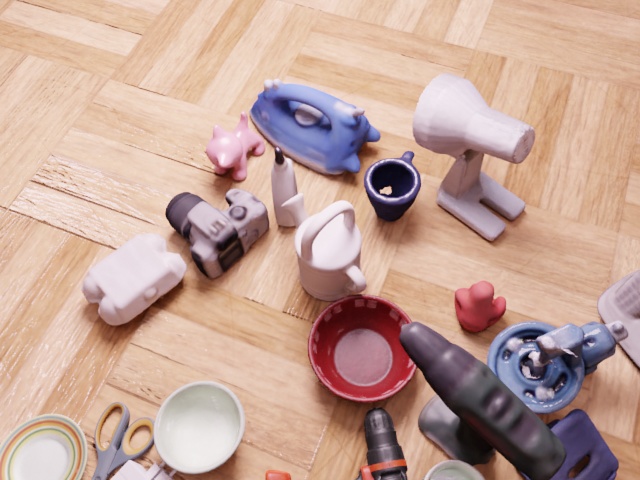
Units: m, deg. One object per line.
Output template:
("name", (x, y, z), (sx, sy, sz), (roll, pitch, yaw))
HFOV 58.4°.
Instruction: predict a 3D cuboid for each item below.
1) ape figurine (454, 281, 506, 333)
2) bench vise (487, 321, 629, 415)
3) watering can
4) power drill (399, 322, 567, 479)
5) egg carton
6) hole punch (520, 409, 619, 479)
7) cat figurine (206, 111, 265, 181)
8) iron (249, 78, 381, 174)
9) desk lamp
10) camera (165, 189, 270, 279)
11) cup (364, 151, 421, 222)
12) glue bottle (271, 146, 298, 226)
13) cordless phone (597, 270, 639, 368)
("ape figurine", (0.238, 0.092, 0.852), (0.077, 0.092, 0.076), (31, 67, 18))
("bench vise", (0.310, 0.138, 0.751), (0.208, 0.220, 0.121), (-37, 66, -17))
("watering can", (0.006, 0.004, 0.850), (0.172, 0.194, 0.101), (26, 65, 16))
("power drill", (0.184, 0.213, 0.720), (0.229, 0.208, 0.076), (37, 69, 20))
("egg carton", (-0.290, 0.061, 0.901), (0.150, 0.069, 0.107), (-41, 67, -19))
("hole punch", (0.326, 0.288, 0.742), (0.109, 0.091, 0.101), (-35, 65, -16))
("cat figurine", (-0.153, -0.165, 0.993), (0.067, 0.118, 0.128), (20, 64, 13))
("iron", (-0.026, -0.222, 1.006), (0.257, 0.141, 0.119), (25, 65, 15))
("desk lamp", (0.245, -0.137, 0.908), (0.202, 0.214, 0.118), (40, 70, 21))
("camera", (-0.176, -0.035, 0.932), (0.136, 0.101, 0.143), (37, 69, 20))
("cup", (0.123, -0.084, 0.952), (0.091, 0.095, 0.118), (24, 65, 15))
("glue bottle", (-0.058, -0.094, 0.919), (0.037, 0.173, 0.078), (0, 61, 3))
("cordless phone", (0.481, 0.096, 0.788), (0.094, 0.185, 0.147), (-25, 63, -11))
